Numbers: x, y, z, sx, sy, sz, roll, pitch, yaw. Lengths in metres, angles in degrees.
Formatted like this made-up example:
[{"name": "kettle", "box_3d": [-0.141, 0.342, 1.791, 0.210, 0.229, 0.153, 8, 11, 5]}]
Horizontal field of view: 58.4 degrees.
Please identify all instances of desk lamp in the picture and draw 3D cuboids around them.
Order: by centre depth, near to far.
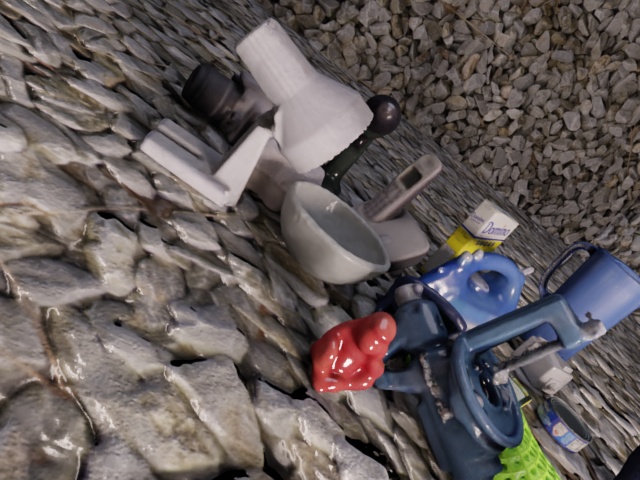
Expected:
[{"name": "desk lamp", "box_3d": [-0.072, -0.143, 0.702, 0.204, 0.213, 0.118, 35, 21, -16]}]

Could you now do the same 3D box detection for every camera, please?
[{"name": "camera", "box_3d": [-0.142, -0.231, 0.914, 0.137, 0.100, 0.143, 30, 23, -28]}]

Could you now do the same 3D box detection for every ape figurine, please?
[{"name": "ape figurine", "box_3d": [0.038, 0.106, 0.568, 0.078, 0.092, 0.076, 37, 21, -10]}]

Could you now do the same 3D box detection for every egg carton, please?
[{"name": "egg carton", "box_3d": [-0.056, -0.100, 0.849, 0.107, 0.069, 0.150, 42, 20, 2]}]

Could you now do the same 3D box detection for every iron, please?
[{"name": "iron", "box_3d": [0.258, 0.070, 0.961, 0.259, 0.141, 0.118, 20, 29, -44]}]

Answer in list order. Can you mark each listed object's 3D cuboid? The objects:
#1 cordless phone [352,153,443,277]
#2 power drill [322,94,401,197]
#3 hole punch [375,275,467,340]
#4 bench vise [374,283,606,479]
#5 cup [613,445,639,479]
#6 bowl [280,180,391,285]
[{"name": "cordless phone", "box_3d": [0.138, -0.045, 0.917, 0.094, 0.185, 0.147, 21, 28, -42]}, {"name": "power drill", "box_3d": [0.064, -0.165, 0.994, 0.076, 0.208, 0.230, 39, 21, -6]}, {"name": "hole punch", "box_3d": [0.135, 0.093, 0.768, 0.108, 0.091, 0.101, 42, 20, 1]}, {"name": "bench vise", "box_3d": [0.157, 0.113, 0.585, 0.207, 0.219, 0.122, 46, 21, 13]}, {"name": "cup", "box_3d": [0.484, 0.362, 0.841, 0.091, 0.095, 0.118, 44, 21, 8]}, {"name": "bowl", "box_3d": [0.007, 0.003, 0.746, 0.168, 0.074, 0.167, 35, 21, -16]}]
